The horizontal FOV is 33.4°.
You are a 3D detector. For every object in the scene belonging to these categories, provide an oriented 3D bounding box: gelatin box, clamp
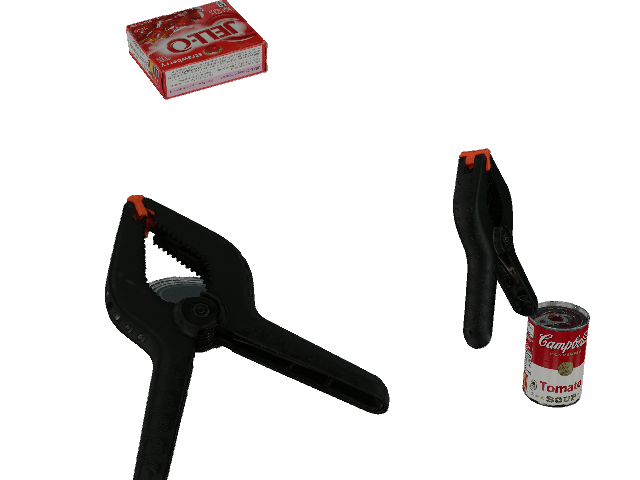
[{"bbox_3d":[-0.095,-0.149,0.825,0.089,0.030,0.073,-20,46,-21],"label":"gelatin box"},{"bbox_3d":[-0.064,0.054,0.663,0.164,0.210,0.036,-14,-33,-20],"label":"clamp"},{"bbox_3d":[0.145,0.009,0.939,0.039,0.171,0.120,-10,14,31],"label":"clamp"}]

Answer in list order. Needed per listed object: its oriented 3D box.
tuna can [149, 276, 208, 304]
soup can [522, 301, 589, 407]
[{"bbox_3d":[-0.112,0.061,0.928,0.086,0.034,0.086,6,16,-2],"label":"tuna can"},{"bbox_3d":[0.266,0.129,1.209,0.068,0.102,0.068,0,23,0],"label":"soup can"}]
